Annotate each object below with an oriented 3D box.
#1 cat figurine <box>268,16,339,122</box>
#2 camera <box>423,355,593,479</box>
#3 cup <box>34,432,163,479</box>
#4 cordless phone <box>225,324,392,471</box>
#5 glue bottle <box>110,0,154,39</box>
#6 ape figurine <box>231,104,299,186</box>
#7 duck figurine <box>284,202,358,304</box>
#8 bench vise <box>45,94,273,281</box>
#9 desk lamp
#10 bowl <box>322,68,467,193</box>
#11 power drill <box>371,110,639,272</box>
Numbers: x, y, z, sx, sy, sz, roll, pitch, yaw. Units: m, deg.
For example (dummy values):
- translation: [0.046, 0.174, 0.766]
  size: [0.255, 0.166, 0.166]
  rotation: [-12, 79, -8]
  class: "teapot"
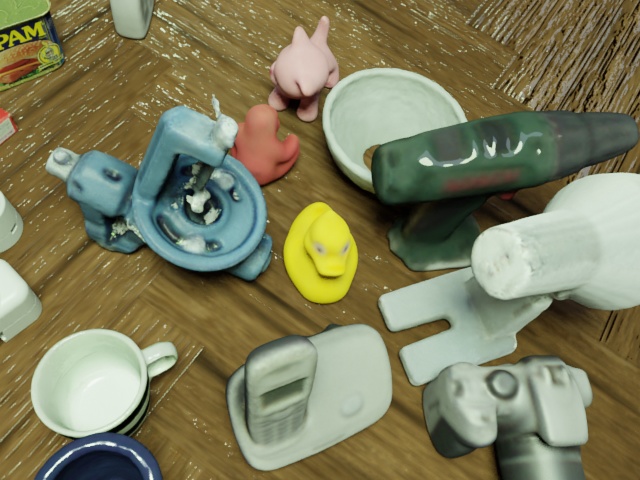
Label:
- translation: [-0.016, -0.200, 0.654]
  size: [0.067, 0.117, 0.128]
  rotation: [23, 61, 2]
  class: "cat figurine"
- translation: [0.179, 0.178, 0.504]
  size: [0.143, 0.101, 0.137]
  rotation: [1, 63, -10]
  class: "camera"
- translation: [-0.174, 0.204, 0.430]
  size: [0.118, 0.095, 0.091]
  rotation: [-16, 67, -17]
  class: "cup"
- translation: [-0.001, 0.111, 0.458]
  size: [0.148, 0.185, 0.094]
  rotation: [-21, 68, -19]
  class: "cordless phone"
- translation: [-0.217, -0.316, 0.645]
  size: [0.037, 0.173, 0.078]
  rotation: [7, 62, -6]
  class: "glue bottle"
- translation: [-0.062, -0.108, 0.612]
  size: [0.077, 0.092, 0.076]
  rotation: [28, 62, 5]
  class: "ape figurine"
- translation: [0.005, 0.002, 0.571]
  size: [0.077, 0.086, 0.104]
  rotation: [-2, 63, -11]
  class: "duck figurine"
- translation: [-0.139, -0.039, 0.490]
  size: [0.207, 0.219, 0.121]
  rotation: [3, 63, -9]
  class: "bench vise"
- translation: [0.183, 0.037, 0.513]
  size: [0.203, 0.213, 0.118]
  rotation: [-16, 67, -17]
  class: "desk lamp"
- translation: [0.080, -0.109, 0.649]
  size: [0.167, 0.074, 0.167]
  rotation: [4, 62, -8]
  class: "bowl"
- translation: [0.152, -0.047, 0.554]
  size: [0.230, 0.208, 0.075]
  rotation: [-6, 64, -13]
  class: "power drill"
